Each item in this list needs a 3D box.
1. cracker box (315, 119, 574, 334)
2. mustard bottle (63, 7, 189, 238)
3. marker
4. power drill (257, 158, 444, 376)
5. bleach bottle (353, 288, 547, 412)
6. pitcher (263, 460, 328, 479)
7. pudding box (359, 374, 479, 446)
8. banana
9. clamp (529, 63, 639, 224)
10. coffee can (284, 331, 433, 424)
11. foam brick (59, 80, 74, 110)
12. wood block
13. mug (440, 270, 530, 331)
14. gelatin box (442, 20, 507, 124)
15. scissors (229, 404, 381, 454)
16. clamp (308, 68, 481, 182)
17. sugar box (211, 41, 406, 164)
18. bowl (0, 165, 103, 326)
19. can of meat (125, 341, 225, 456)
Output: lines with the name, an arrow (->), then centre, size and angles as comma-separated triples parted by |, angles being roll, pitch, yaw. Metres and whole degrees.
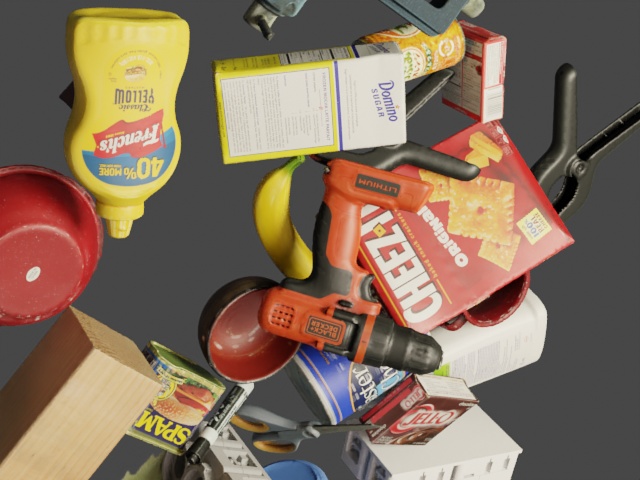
cracker box -> 0.130, -0.011, 1.110 | 0.213, 0.072, 0.164 | -30, 86, -15
mustard bottle -> -0.163, -0.093, 0.886 | 0.096, 0.058, 0.192 | -5, 115, -27
marker -> -0.105, 0.189, 1.117 | 0.121, 0.020, 0.020 | -53, 140, -45
power drill -> 0.048, 0.026, 1.023 | 0.184, 0.057, 0.188 | 16, 94, 1
bleach bottle -> 0.143, 0.138, 1.252 | 0.250, 0.068, 0.102 | -19, 132, -20
pitcher -> -0.005, 0.375, 1.245 | 0.149, 0.145, 0.243 | -35, 126, -30
pudding box -> 0.111, 0.190, 1.189 | 0.090, 0.039, 0.113 | -43, 150, 24
banana -> -0.026, 0.000, 1.084 | 0.070, 0.037, 0.198 | -4, 132, 18
clamp -> 0.300, -0.092, 1.243 | 0.164, 0.036, 0.210 | 7, 112, -33
coffee can -> 0.041, 0.124, 1.159 | 0.140, 0.103, 0.103 | -32, 126, -14
foam brick -> -0.178, -0.131, 0.930 | 0.078, 0.051, 0.053 | -47, 127, -1
wood block -> -0.258, 0.180, 1.018 | 0.090, 0.091, 0.206 | 37, 92, -38
mug -> 0.169, 0.050, 1.210 | 0.093, 0.082, 0.117 | 30, 96, -38
gelatin box -> 0.157, -0.173, 1.093 | 0.030, 0.073, 0.089 | -16, 121, -25
scissors -> -0.028, 0.192, 1.124 | 0.096, 0.202, 0.016 | 34, 56, -17
clamp -> 0.077, -0.096, 1.069 | 0.171, 0.120, 0.039 | -20, 163, -6
sugar box -> -0.010, -0.129, 1.000 | 0.176, 0.048, 0.093 | -7, 120, -6
bowl -> -0.264, 0.017, 0.953 | 0.161, 0.055, 0.162 | -14, 121, -24
can of meat -> -0.158, 0.161, 1.087 | 0.102, 0.058, 0.084 | 35, 91, -42
